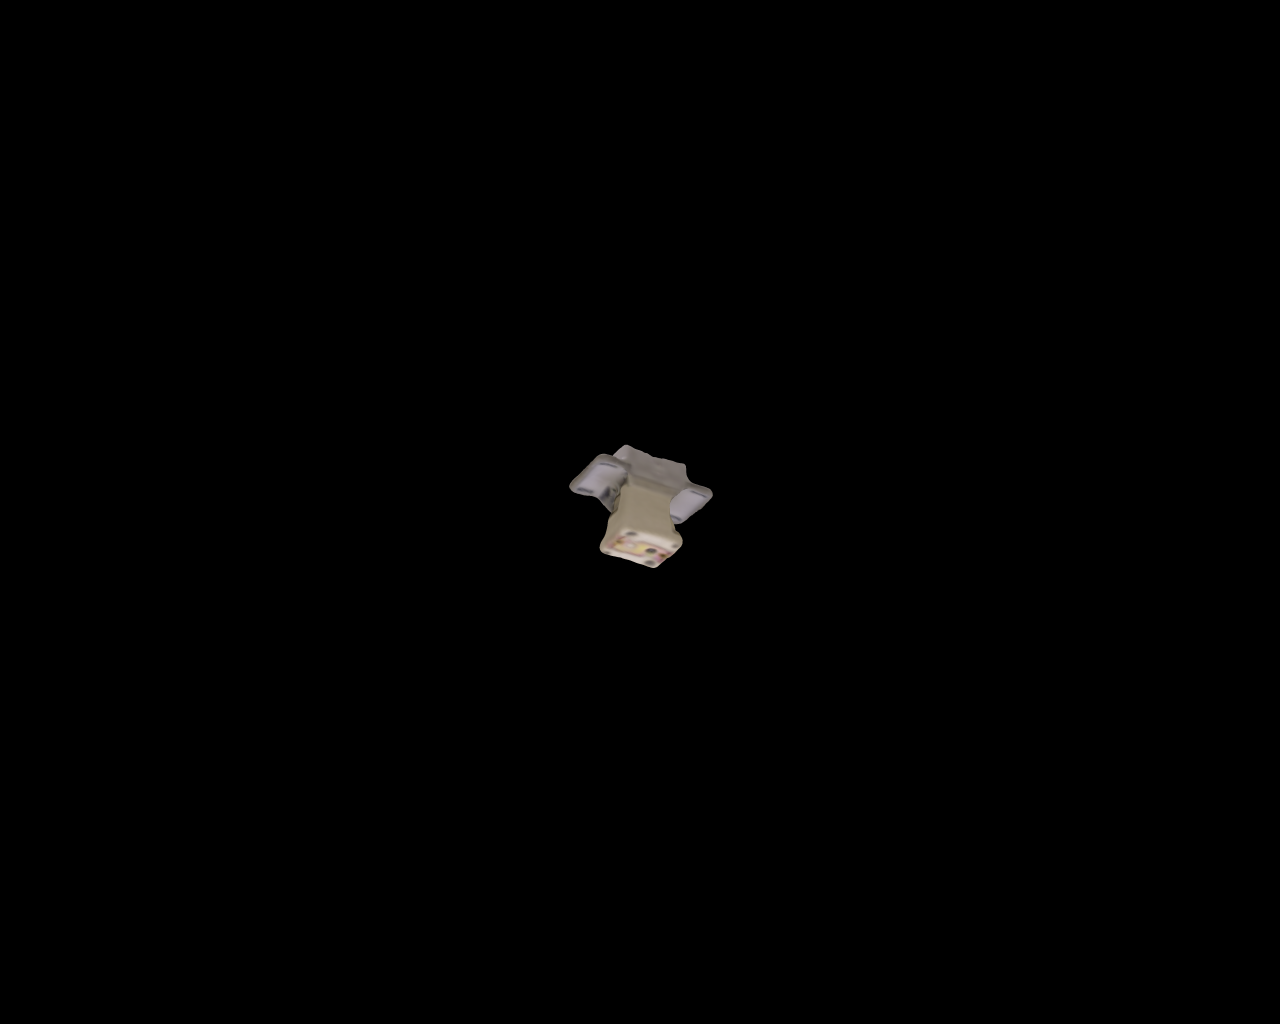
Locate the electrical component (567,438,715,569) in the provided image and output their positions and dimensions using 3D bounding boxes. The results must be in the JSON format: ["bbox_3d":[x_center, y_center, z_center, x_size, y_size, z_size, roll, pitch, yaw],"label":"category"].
[{"bbox_3d":[0.001,-0.003,0.650,0.081,0.064,0.042,17,-36,-24],"label":"electrical component"}]
